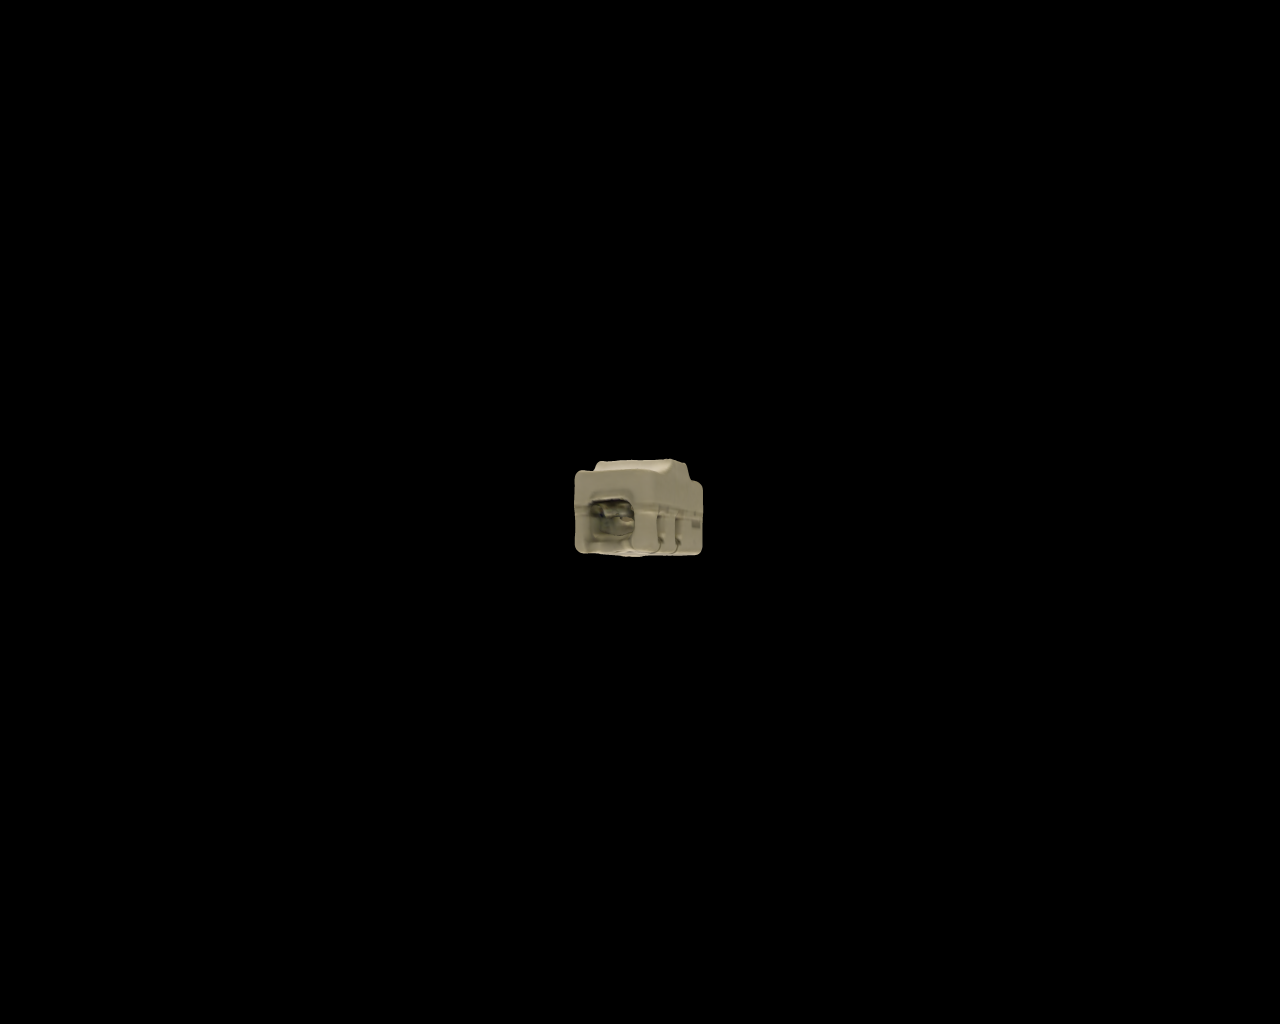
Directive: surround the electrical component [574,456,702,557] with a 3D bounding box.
[{"bbox_3d":[0.001,-0.003,0.650,0.050,0.055,0.089,-2,-5,24],"label":"electrical component"}]
